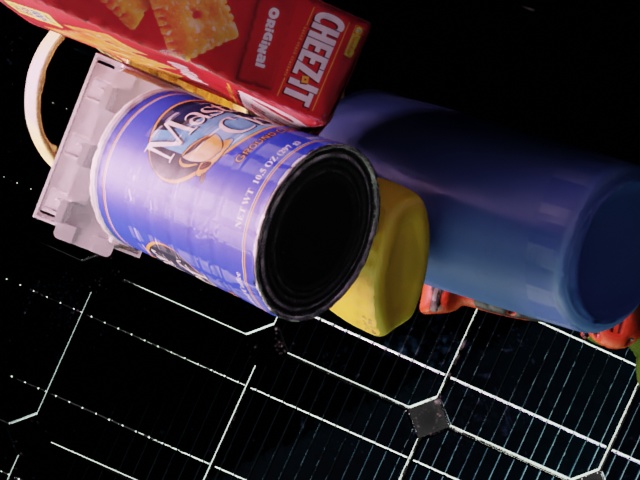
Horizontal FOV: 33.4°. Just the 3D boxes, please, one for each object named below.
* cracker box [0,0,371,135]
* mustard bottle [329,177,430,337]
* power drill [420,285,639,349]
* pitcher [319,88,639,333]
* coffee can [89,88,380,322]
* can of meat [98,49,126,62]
[{"bbox_3d":[-0.085,-0.133,0.653,0.213,0.072,0.164,24,-178,-3],"label":"cracker box"},{"bbox_3d":[-0.019,-0.015,0.705,0.192,0.096,0.058,25,-140,34],"label":"mustard bottle"},{"bbox_3d":[0.187,0.050,0.945,0.188,0.057,0.184,9,-179,10],"label":"power drill"},{"bbox_3d":[0.113,-0.024,0.733,0.243,0.149,0.145,21,157,48],"label":"pitcher"},{"bbox_3d":[-0.051,-0.024,0.623,0.141,0.103,0.102,22,180,36],"label":"coffee can"},{"bbox_3d":[-0.164,-0.186,1.001,0.084,0.057,0.102,27,180,-2],"label":"can of meat"}]
